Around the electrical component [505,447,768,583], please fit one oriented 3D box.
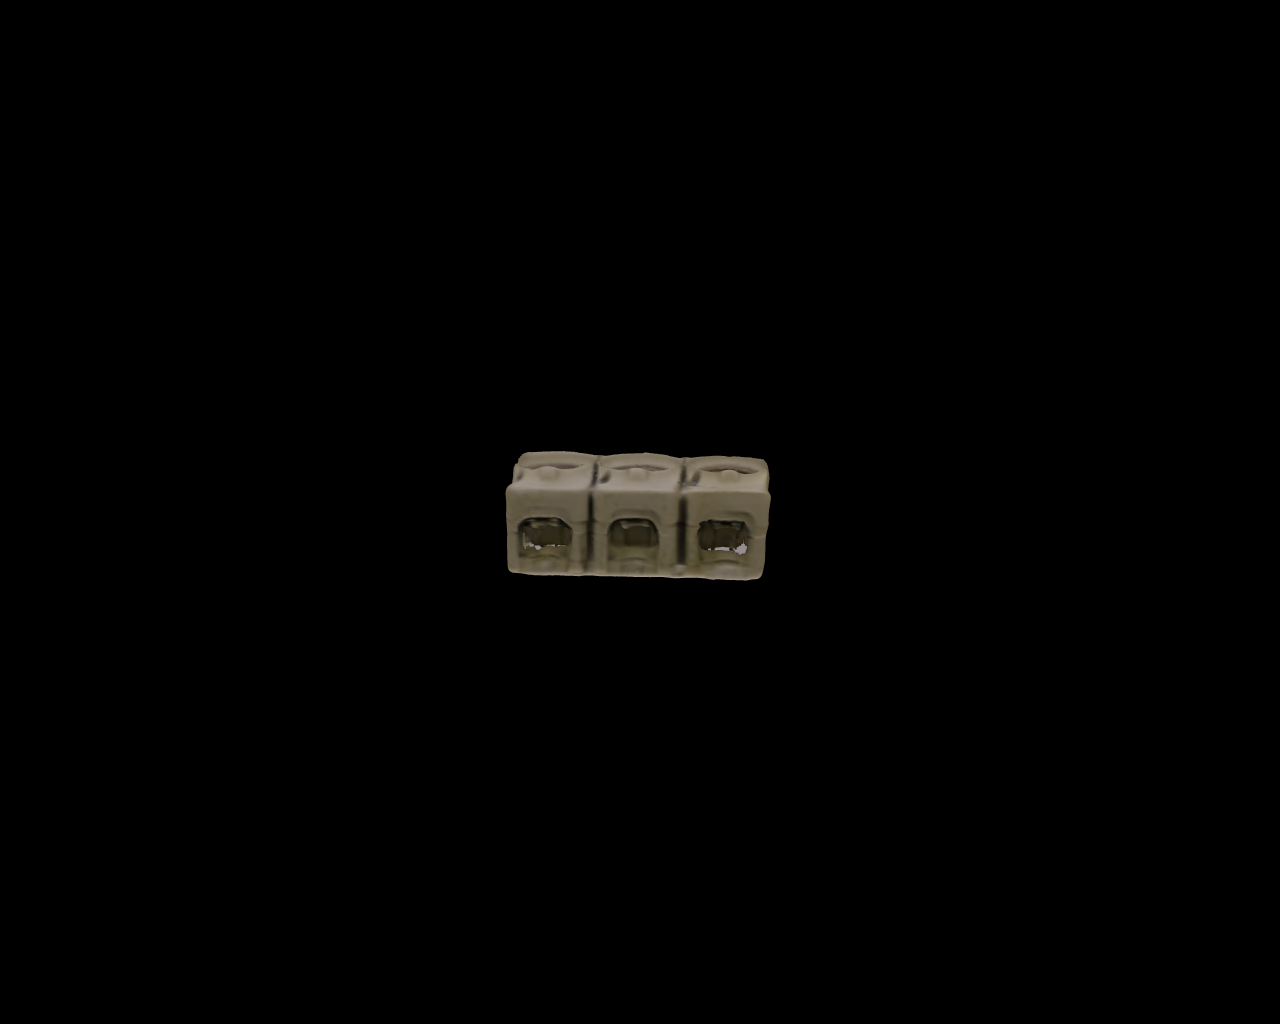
[{"bbox_3d":[0.001,-0.003,0.650,0.150,0.061,0.089,1,16,5],"label":"electrical component"}]
